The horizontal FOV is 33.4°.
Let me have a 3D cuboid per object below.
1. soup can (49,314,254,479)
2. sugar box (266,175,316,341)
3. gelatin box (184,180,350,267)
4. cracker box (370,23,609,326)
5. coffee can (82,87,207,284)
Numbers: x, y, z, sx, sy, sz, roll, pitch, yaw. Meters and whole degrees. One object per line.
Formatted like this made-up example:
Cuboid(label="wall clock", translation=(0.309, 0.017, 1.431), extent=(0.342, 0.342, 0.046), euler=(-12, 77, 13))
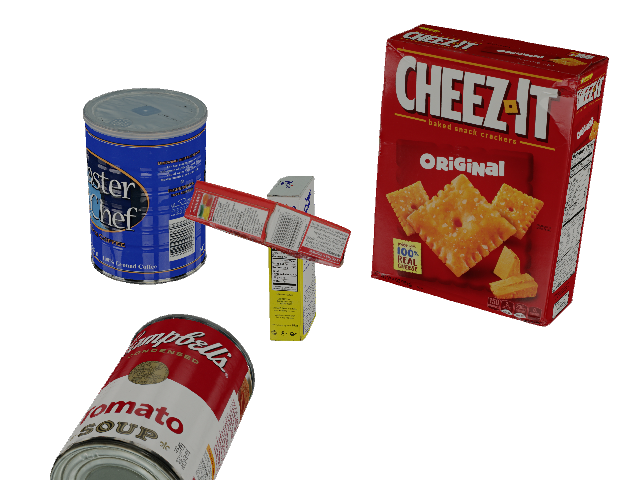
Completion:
Cuboid(label="soup can", translation=(-0.077, 0.090, 0.504), extent=(0.068, 0.068, 0.102), euler=(0, 28, 14))
Cuboid(label="sugar box", translation=(-0.033, 0.020, 1.241), extent=(0.048, 0.176, 0.093), euler=(0, 17, 10))
Cuboid(label="gelatin box", translation=(-0.034, -0.010, 0.712), extent=(0.073, 0.030, 0.089), euler=(18, -1, 37))
Cuboid(label="cracker box", translation=(0.130, -0.053, 0.865), extent=(0.164, 0.214, 0.072), euler=(17, 29, 28))
Cuboid(label="coffee can", translation=(-0.149, -0.048, 0.917), extent=(0.103, 0.140, 0.103), euler=(3, 28, -2))
